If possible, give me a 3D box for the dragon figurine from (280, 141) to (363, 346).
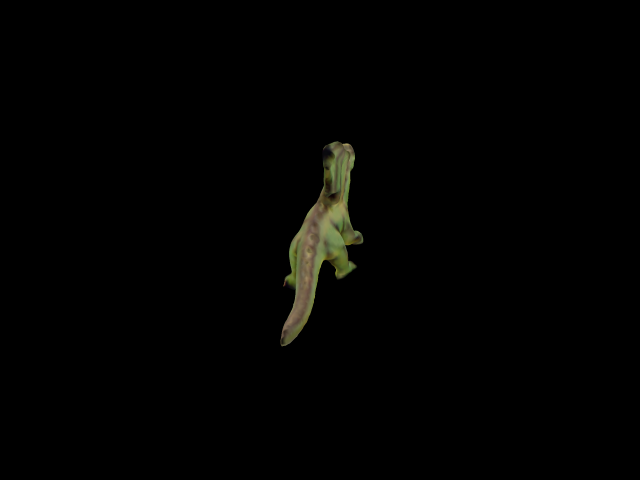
[{"bbox_3d":[0.003,-0.043,0.850,0.122,0.238,0.419,5,30,10],"label":"dragon figurine"}]
